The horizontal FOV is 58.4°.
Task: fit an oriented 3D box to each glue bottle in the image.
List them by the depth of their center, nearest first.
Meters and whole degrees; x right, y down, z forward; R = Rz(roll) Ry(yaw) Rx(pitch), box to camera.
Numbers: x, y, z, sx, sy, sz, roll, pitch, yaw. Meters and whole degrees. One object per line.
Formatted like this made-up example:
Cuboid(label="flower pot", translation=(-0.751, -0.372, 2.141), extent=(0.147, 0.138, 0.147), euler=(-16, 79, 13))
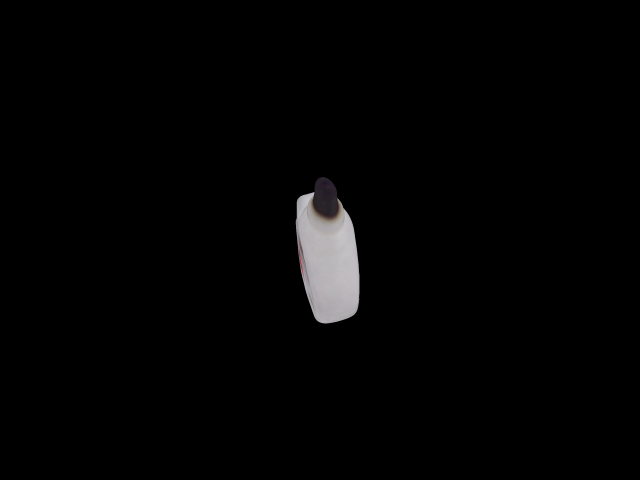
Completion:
Cuboid(label="glue bottle", translation=(0.004, 0.001, 0.400), extent=(0.037, 0.173, 0.078), euler=(-17, 68, -7))
